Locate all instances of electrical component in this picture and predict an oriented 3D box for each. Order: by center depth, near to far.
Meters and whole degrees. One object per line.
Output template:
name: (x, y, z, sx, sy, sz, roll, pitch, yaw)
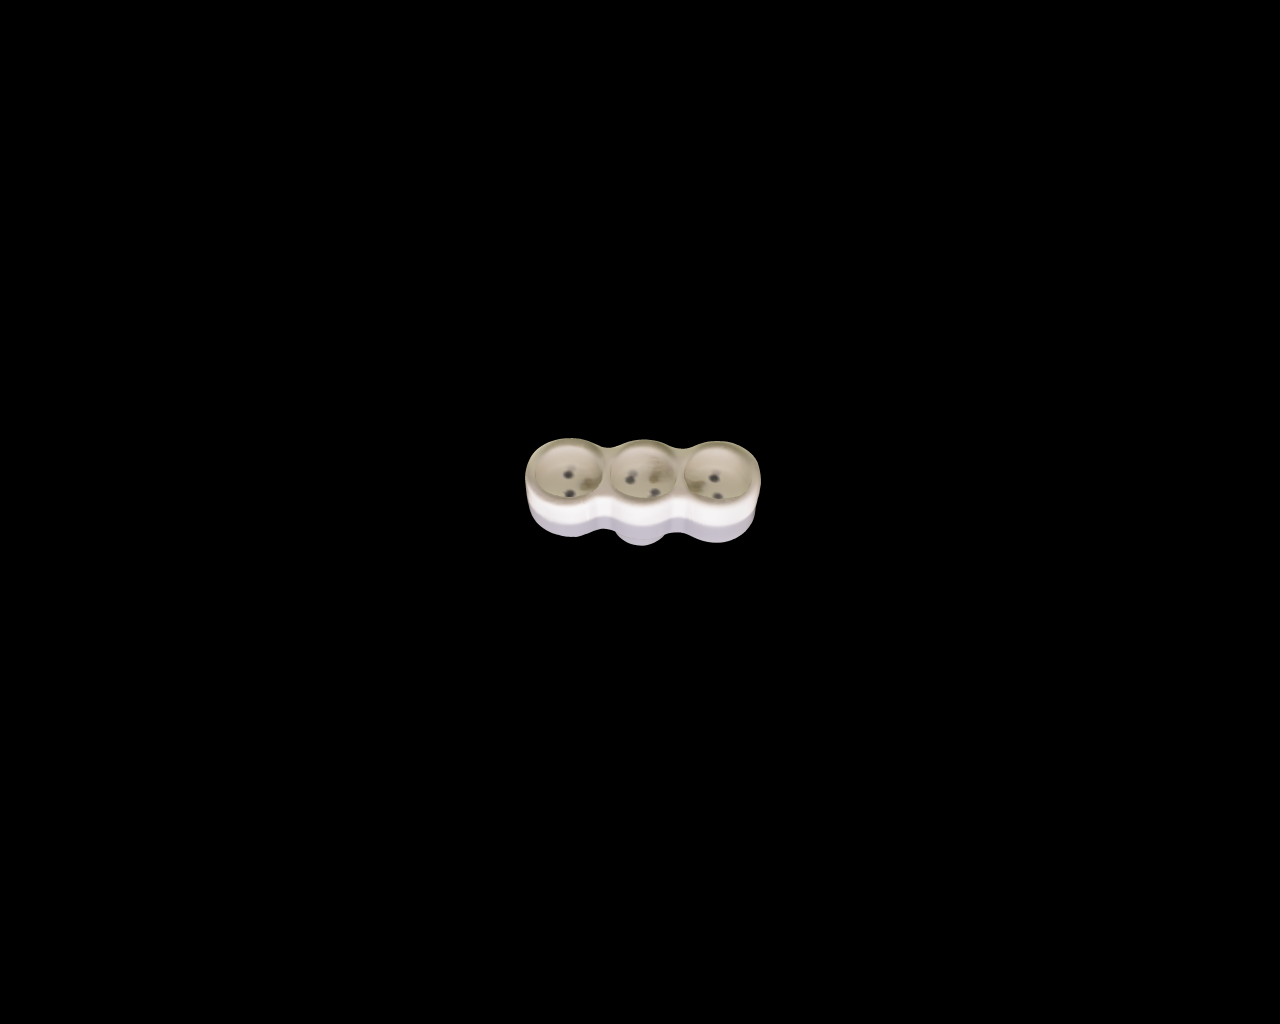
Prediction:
electrical component: (0.001, -0.003, 0.650, 0.138, 0.052, 0.073, 2, -35, -2)
